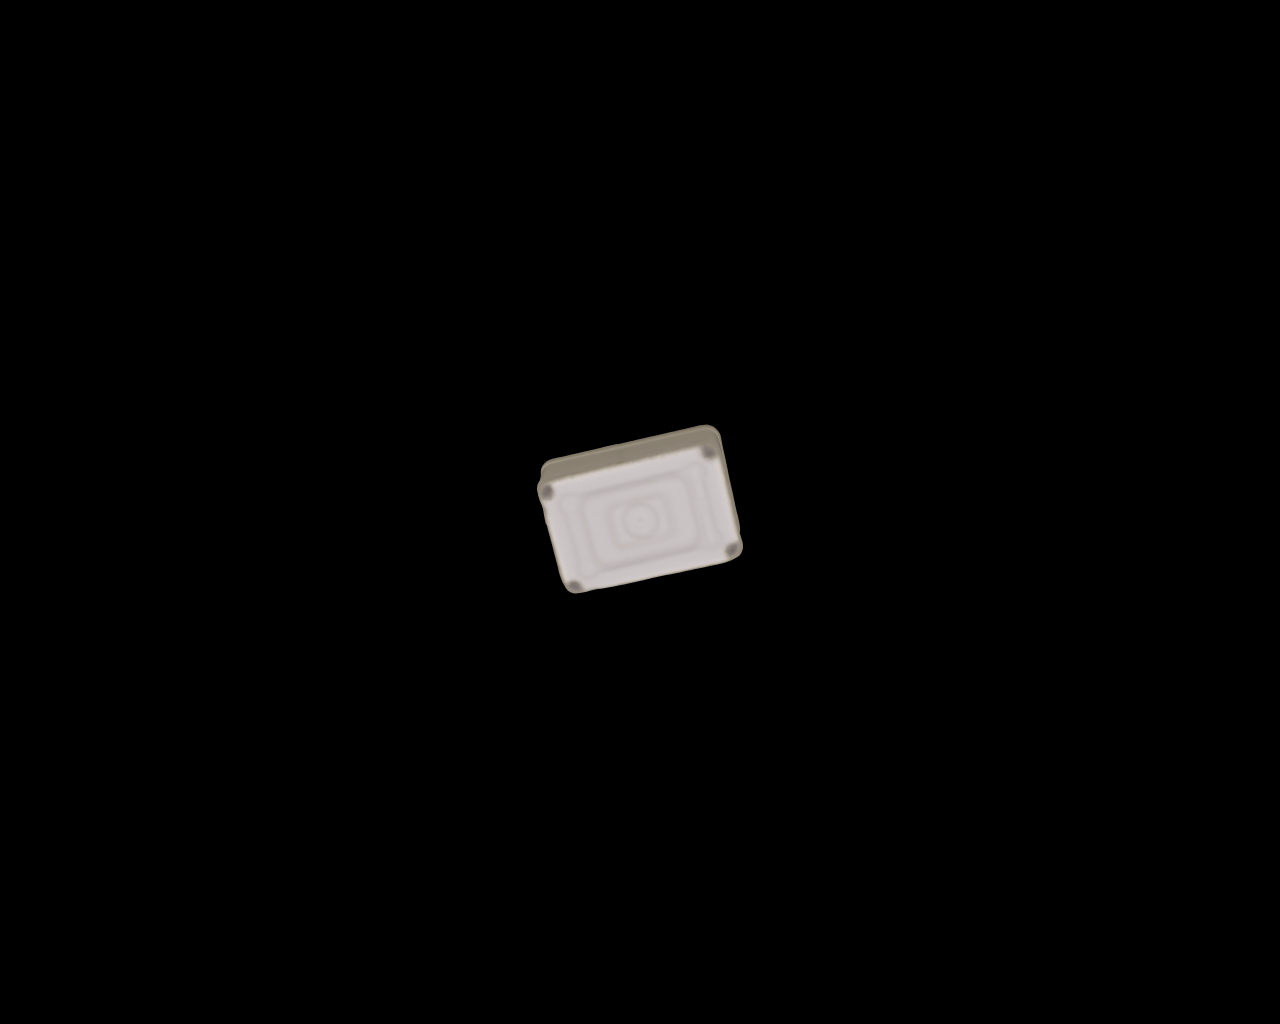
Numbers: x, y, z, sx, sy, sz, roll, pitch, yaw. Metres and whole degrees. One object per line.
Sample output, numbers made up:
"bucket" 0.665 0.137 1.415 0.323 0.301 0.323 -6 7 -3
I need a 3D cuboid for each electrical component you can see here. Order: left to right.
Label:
"electrical component" 0.001 -0.003 0.650 0.113 0.078 0.057 -13 16 4
